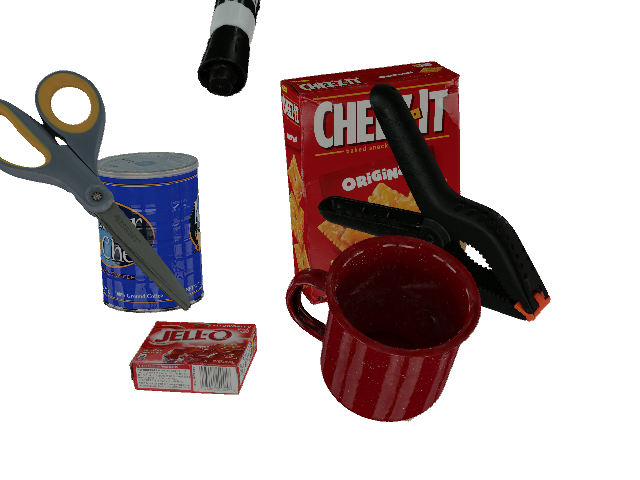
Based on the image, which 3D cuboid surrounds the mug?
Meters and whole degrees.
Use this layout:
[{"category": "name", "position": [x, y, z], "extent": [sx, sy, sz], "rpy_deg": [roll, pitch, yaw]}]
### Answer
[{"category": "mug", "position": [0.033, 0.054, 0.658], "extent": [0.117, 0.081, 0.093], "rpy_deg": [19, 48, 8]}]

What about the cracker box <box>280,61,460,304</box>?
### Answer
[{"category": "cracker box", "position": [0.053, -0.057, 1.049], "extent": [0.164, 0.214, 0.072], "rpy_deg": [-10, 23, -16]}]

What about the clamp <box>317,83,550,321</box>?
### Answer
[{"category": "clamp", "position": [0.094, -0.019, 0.836], "extent": [0.210, 0.165, 0.036], "rpy_deg": [37, 55, 17]}]

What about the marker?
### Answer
[{"category": "marker", "position": [-0.033, -0.102, 0.438], "extent": [0.020, 0.121, 0.020], "rpy_deg": [3, -42, 2]}]

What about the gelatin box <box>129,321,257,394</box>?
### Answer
[{"category": "gelatin box", "position": [-0.102, 0.094, 0.872], "extent": [0.089, 0.030, 0.073], "rpy_deg": [2, 22, 9]}]

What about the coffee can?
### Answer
[{"category": "coffee can", "position": [-0.170, -0.010, 1.063], "extent": [0.103, 0.140, 0.103], "rpy_deg": [-1, 15, 0]}]

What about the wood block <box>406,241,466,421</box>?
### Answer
[{"category": "wood block", "position": [0.095, 0.086, 1.211], "extent": [0.090, 0.206, 0.090], "rpy_deg": [18, 24, 19]}]

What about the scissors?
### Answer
[{"category": "scissors", "position": [-0.139, -0.044, 0.698], "extent": [0.202, 0.096, 0.016], "rpy_deg": [33, -25, 11]}]
